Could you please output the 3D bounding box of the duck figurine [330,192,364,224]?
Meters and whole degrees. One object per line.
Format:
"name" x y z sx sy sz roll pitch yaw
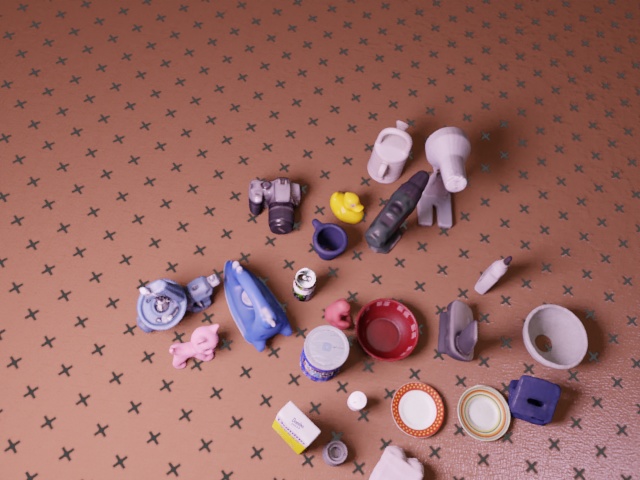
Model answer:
"duck figurine" 0.077 -0.101 1.559 0.104 0.086 0.078 40 67 12

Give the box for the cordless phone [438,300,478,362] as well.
"cordless phone" 0.356 0.209 1.395 0.094 0.185 0.147 6 64 -4

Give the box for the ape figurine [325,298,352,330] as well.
"ape figurine" 0.052 0.178 1.422 0.076 0.092 0.078 16 64 1

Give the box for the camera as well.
"camera" -0.119 -0.091 1.521 0.143 0.101 0.137 1 65 -7

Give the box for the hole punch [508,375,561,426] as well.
"hole punch" 0.517 0.389 1.383 0.108 0.091 0.101 17 64 1

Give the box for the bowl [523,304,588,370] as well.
"bowl" 0.588 0.254 1.464 0.167 0.075 0.167 3 65 -6

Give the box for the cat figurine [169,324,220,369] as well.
"cat figurine" -0.289 0.244 1.334 0.128 0.118 0.067 -16 68 -14

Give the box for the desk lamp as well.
"desk lamp" 0.339 -0.169 1.553 0.118 0.213 0.203 4 65 -5

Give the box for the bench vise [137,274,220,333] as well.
"bench vise" -0.341 0.119 1.329 0.121 0.220 0.208 40 67 12

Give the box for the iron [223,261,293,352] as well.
"iron" -0.169 0.132 1.388 0.119 0.141 0.258 -28 71 -18

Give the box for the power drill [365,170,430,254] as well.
"power drill" 0.190 -0.057 1.485 0.075 0.208 0.230 35 66 10

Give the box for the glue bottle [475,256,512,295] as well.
"glue bottle" 0.454 0.081 1.474 0.037 0.173 0.078 37 66 11

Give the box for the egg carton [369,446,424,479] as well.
"egg carton" 0.163 0.545 1.277 0.107 0.069 0.150 32 65 8

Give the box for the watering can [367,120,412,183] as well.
"watering can" 0.197 -0.254 1.586 0.101 0.194 0.173 3 65 -5

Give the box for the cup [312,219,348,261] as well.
"cup" 0.014 0.005 1.496 0.092 0.095 0.117 -34 73 -20
